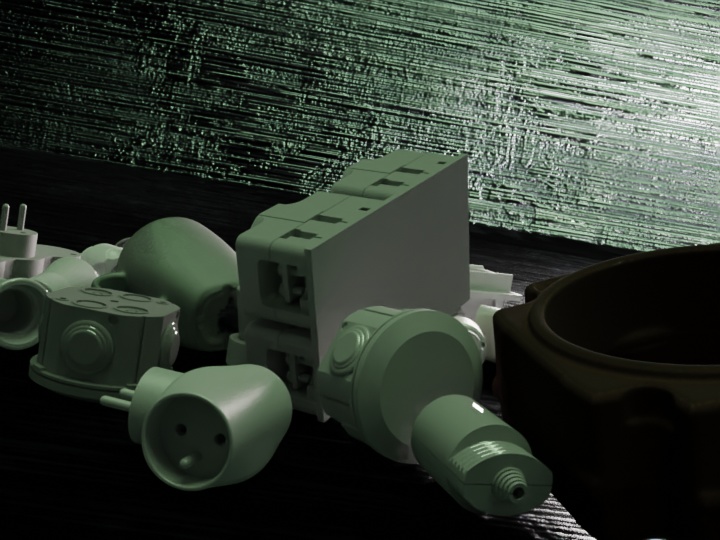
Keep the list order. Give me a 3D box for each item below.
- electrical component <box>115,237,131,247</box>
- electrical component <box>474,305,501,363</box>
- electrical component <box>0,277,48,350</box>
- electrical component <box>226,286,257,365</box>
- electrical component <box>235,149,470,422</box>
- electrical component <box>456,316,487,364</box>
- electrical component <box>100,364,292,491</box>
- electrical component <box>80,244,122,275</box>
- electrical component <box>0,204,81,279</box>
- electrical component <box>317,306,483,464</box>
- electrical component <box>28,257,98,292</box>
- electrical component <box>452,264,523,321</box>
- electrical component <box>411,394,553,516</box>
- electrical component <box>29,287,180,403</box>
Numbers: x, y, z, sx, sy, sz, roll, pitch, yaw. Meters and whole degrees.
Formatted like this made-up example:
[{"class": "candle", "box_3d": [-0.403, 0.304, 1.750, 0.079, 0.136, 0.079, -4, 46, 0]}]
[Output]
[{"class": "electrical component", "box_3d": [-0.176, -0.007, 0.971, 0.079, 0.043, 0.077, 10, 7, 5]}, {"class": "electrical component", "box_3d": [0.127, 0.058, 0.863, 0.077, 0.043, 0.079, 12, 7, 15]}, {"class": "electrical component", "box_3d": [-0.225, 0.023, 0.673, 0.044, 0.044, 0.065, 4, 4, -39]}, {"class": "electrical component", "box_3d": [-0.062, 0.040, 0.694, 0.045, 0.055, 0.045, 10, 7, -1]}, {"class": "electrical component", "box_3d": [0.000, 0.000, 0.674, 0.060, 0.105, 0.186, 11, 26, 30]}, {"class": "electrical component", "box_3d": [0.074, 0.059, 0.796, 0.040, 0.040, 0.078, 10, 7, 0]}, {"class": "electrical component", "box_3d": [-0.081, 0.067, 0.500, 0.079, 0.043, 0.077, 11, 7, 14]}, {"class": "electrical component", "box_3d": [-0.209, -0.001, 0.872, 0.043, 0.043, 0.062, 3, 8, -44]}, {"class": "electrical component", "box_3d": [-0.252, -0.011, 0.770, 0.052, 0.073, 0.138, 13, 8, 20]}, {"class": "electrical component", "box_3d": [0.021, 0.058, 0.571, 0.080, 0.080, 0.051, 5, 3, -34]}, {"class": "electrical component", "box_3d": [-0.210, 0.018, 0.735, 0.044, 0.044, 0.065, 11, 12, 7]}, {"class": "electrical component", "box_3d": [0.072, 0.026, 0.962, 0.121, 0.063, 0.079, 5, 8, -35]}, {"class": "electrical component", "box_3d": [0.058, 0.090, 0.505, 0.043, 0.043, 0.081, 8, 7, -18]}, {"class": "electrical component", "box_3d": [-0.139, 0.041, 0.595, 0.080, 0.051, 0.080, 9, 7, -1]}]
